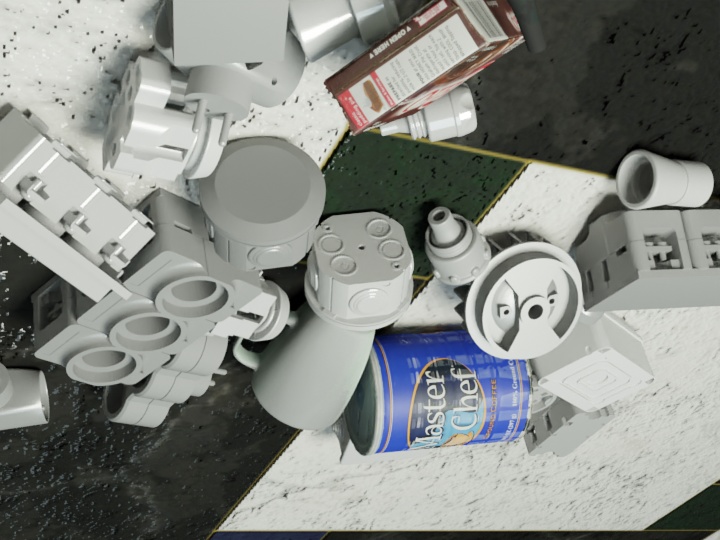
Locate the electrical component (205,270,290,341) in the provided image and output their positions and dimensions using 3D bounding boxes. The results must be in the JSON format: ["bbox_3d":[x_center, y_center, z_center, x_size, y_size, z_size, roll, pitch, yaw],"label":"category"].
[{"bbox_3d":[-0.087,0.027,0.814,0.055,0.048,0.066,21,110,-43],"label":"electrical component"}]

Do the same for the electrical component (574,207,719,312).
[{"bbox_3d":[0.259,-0.011,0.856,0.150,0.061,0.089,-2,162,-17],"label":"electrical component"}]

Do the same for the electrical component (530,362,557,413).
[{"bbox_3d":[0.152,0.104,1.013,0.055,0.047,0.055,-9,146,-6],"label":"electrical component"}]

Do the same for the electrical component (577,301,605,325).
[{"bbox_3d":[0.198,0.017,0.912,0.040,0.040,0.046,9,135,-30],"label":"electrical component"}]

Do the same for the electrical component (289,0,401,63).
[{"bbox_3d":[-0.009,-0.145,0.598,0.055,0.045,0.045,-18,146,5],"label":"electrical component"}]

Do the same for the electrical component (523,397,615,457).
[{"bbox_3d":[0.204,0.141,1.078,0.050,0.055,0.089,7,141,-28],"label":"electrical component"}]

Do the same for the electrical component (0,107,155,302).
[{"bbox_3d":[-0.187,-0.040,0.664,0.063,0.079,0.121,-46,143,-4],"label":"electrical component"}]

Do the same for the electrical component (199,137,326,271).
[{"bbox_3d":[-0.064,-0.042,0.699,0.080,0.080,0.051,-7,151,-10],"label":"electrical component"}]

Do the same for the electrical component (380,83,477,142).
[{"bbox_3d":[0.043,-0.099,0.693,0.061,0.035,0.035,-13,146,3],"label":"electrical component"}]

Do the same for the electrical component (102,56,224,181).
[{"bbox_3d":[-0.114,-0.085,0.637,0.057,0.058,0.078,10,139,-26],"label":"electrical component"}]

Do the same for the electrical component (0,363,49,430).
[{"bbox_3d":[-0.292,0.097,0.851,0.077,0.043,0.079,-8,146,-9],"label":"electrical component"}]

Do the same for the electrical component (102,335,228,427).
[{"bbox_3d":[-0.145,0.082,0.873,0.074,0.052,0.138,16,137,-36],"label":"electrical component"}]

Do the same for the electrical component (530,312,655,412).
[{"bbox_3d":[0.209,0.077,0.986,0.078,0.057,0.113,-31,142,25],"label":"electrical component"}]

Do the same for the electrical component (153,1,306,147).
[{"bbox_3d":[-0.076,-0.109,0.600,0.043,0.079,0.077,-3,161,44],"label":"electrical component"}]

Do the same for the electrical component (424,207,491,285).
[{"bbox_3d":[0.068,-0.022,0.805,0.048,0.048,0.062,-21,139,10],"label":"electrical component"}]

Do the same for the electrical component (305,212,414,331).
[{"bbox_3d":[0.000,0.000,0.782,0.080,0.080,0.051,-7,140,-10],"label":"electrical component"}]

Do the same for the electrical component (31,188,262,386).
[{"bbox_3d":[-0.154,0.020,0.771,0.150,0.061,0.089,-34,141,28],"label":"electrical component"}]

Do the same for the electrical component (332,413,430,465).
[{"bbox_3d":[0.027,0.140,1.020,0.100,0.048,0.099,-3,145,-16],"label":"electrical component"}]

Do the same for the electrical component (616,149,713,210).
[{"bbox_3d":[0.230,-0.066,0.802,0.065,0.044,0.044,1,144,-29],"label":"electrical component"}]
